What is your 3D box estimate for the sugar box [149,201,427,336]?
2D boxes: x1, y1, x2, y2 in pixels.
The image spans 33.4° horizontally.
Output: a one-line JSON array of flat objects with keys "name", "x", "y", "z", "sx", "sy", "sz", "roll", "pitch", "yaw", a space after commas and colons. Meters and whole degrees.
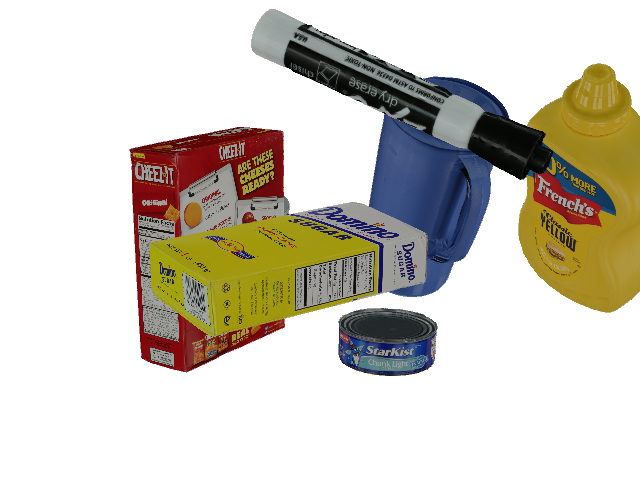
[{"name": "sugar box", "x": -0.021, "y": 0.015, "z": 0.751, "sx": 0.175, "sy": 0.048, "sz": 0.093, "roll": -15, "pitch": 26, "yaw": -31}]

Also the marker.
[{"name": "marker", "x": 0.029, "y": -0.054, "z": 0.396, "sx": 0.121, "sy": 0.020, "sz": 0.020, "roll": 27, "pitch": 8, "yaw": 16}]

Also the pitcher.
[{"name": "pitcher", "x": 0.120, "y": -0.046, "z": 1.186, "sx": 0.145, "sy": 0.243, "sz": 0.149, "roll": 23, "pitch": 44, "yaw": 13}]

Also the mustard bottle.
[{"name": "mustard bottle", "x": 0.175, "y": -0.039, "z": 0.700, "sx": 0.058, "sy": 0.191, "sz": 0.096, "roll": -32, "pitch": 54, "yaw": -17}]

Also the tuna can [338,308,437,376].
[{"name": "tuna can", "x": 0.058, "y": 0.088, "z": 0.928, "sx": 0.086, "sy": 0.034, "sz": 0.086, "roll": 1, "pitch": 14, "yaw": -1}]

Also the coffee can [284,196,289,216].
[{"name": "coffee can", "x": -0.090, "y": 0.018, "z": 1.300, "sx": 0.103, "sy": 0.140, "sz": 0.103, "roll": 2, "pitch": 25, "yaw": -1}]

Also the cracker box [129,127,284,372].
[{"name": "cracker box", "x": -0.109, "y": 0.003, "z": 1.065, "sx": 0.072, "sy": 0.214, "sz": 0.163, "roll": 9, "pitch": 17, "yaw": 34}]
